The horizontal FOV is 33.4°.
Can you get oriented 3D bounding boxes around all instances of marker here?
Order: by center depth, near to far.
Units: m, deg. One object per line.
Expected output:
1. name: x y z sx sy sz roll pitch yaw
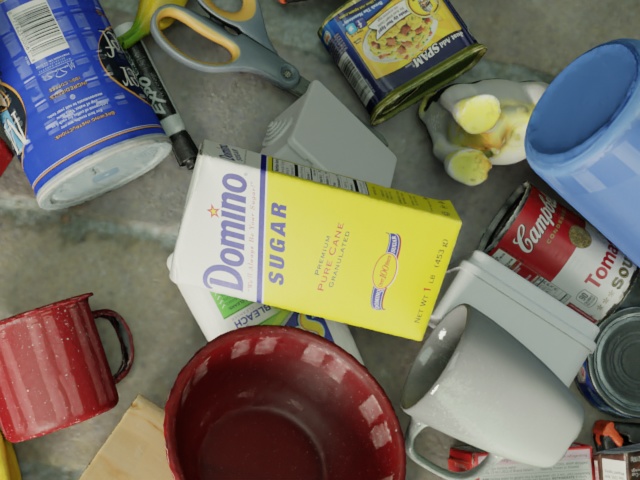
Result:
1. marker: -0.122 -0.108 0.806 0.020 0.020 0.121 -27 85 -9

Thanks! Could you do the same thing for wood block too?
1. wood block: -0.067 0.207 0.721 0.206 0.091 0.090 33 56 0

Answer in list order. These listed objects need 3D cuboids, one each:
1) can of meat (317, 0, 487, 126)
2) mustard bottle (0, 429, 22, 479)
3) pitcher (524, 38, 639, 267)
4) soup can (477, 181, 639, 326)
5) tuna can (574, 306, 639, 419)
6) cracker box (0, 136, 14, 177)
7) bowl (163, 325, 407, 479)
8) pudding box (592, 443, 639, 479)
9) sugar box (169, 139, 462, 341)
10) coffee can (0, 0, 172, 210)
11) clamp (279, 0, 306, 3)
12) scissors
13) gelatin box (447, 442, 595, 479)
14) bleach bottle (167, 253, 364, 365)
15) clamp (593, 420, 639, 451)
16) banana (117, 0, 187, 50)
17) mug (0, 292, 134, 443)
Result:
1. can of meat: 0.060 -0.150 0.811 0.102 0.057 0.084 -32 84 -12
2. mustard bottle: -0.300 0.198 0.726 0.191 0.058 0.096 -14 84 -8
3. pitcher: 0.264 -0.038 0.738 0.242 0.145 0.149 35 40 -24
4. soup can: 0.177 0.012 0.796 0.102 0.068 0.068 34 80 -1
5. tuna can: 0.237 0.093 0.808 0.086 0.034 0.086 1 82 -6
6. cracker box: -0.299 -0.001 0.701 0.072 0.164 0.213 31 80 -3
7. bowl: -0.028 0.138 0.686 0.162 0.055 0.162 12 53 -17
8. pudding box: 0.244 0.185 0.738 0.113 0.039 0.090 -1 85 -25
9. sugar box: -0.005 0.001 0.708 0.176 0.048 0.093 12 109 -9
10. coffee can: -0.181 -0.106 0.758 0.102 0.103 0.140 -26 85 -9
11. clamp: 0.057 -0.244 0.814 0.210 0.036 0.164 -22 42 7
12. scissors: -0.029 -0.144 0.807 0.201 0.016 0.096 18 73 -19
13. gelatin box: 0.143 0.163 0.768 0.089 0.073 0.030 -3 83 -6
14. bleach bottle: -0.007 0.097 0.769 0.102 0.068 0.251 -31 89 -9
15. clamp: 0.268 0.204 0.794 0.171 0.039 0.120 33 75 3
16. banana: -0.134 -0.241 0.806 0.069 0.037 0.198 -6 80 -35
17. mug: -0.181 0.086 0.746 0.117 0.093 0.081 -18 89 -44
